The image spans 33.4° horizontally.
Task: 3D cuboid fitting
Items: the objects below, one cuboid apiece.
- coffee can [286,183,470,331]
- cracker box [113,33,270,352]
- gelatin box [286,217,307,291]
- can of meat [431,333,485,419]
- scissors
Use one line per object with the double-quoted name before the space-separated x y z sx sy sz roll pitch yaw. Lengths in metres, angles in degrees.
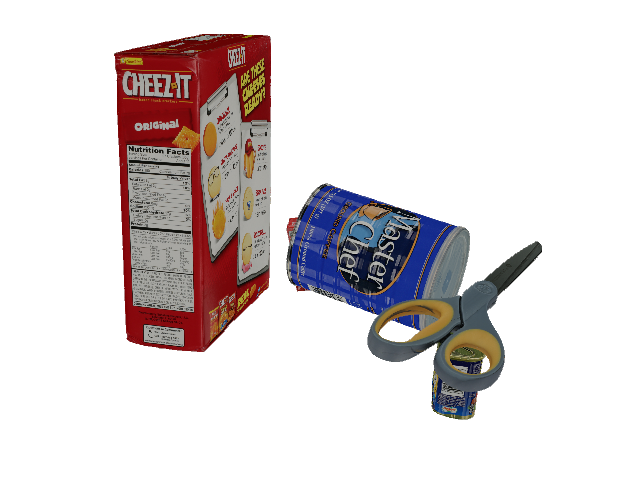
"coffee can" 0.054 0.016 0.985 0.140 0.103 0.102 19 7 20
"cracker box" -0.093 -0.043 0.813 0.072 0.214 0.164 4 16 14
"gelatin box" 0.003 0.014 1.244 0.073 0.089 0.030 -4 28 8
"can of meat" 0.164 0.156 1.285 0.057 0.084 0.102 7 20 4
"scissors" 0.120 0.050 0.729 0.201 0.016 0.096 -18 42 -36
